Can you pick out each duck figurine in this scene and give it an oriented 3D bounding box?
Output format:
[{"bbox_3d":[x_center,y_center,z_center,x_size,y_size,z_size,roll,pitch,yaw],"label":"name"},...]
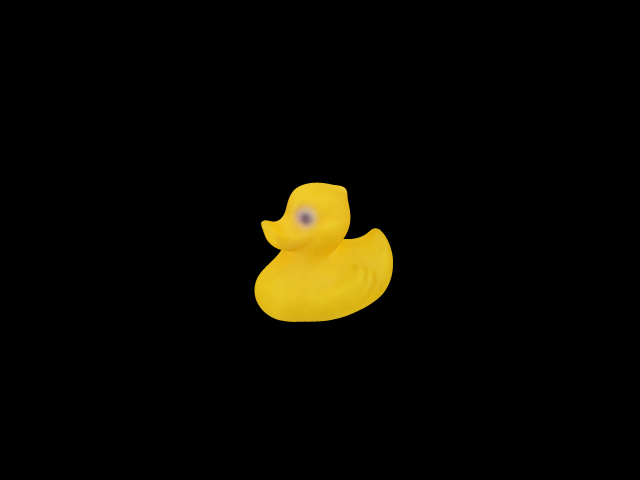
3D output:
[{"bbox_3d":[0.004,0.001,0.400,0.105,0.086,0.077,-12,27,-24],"label":"duck figurine"}]
